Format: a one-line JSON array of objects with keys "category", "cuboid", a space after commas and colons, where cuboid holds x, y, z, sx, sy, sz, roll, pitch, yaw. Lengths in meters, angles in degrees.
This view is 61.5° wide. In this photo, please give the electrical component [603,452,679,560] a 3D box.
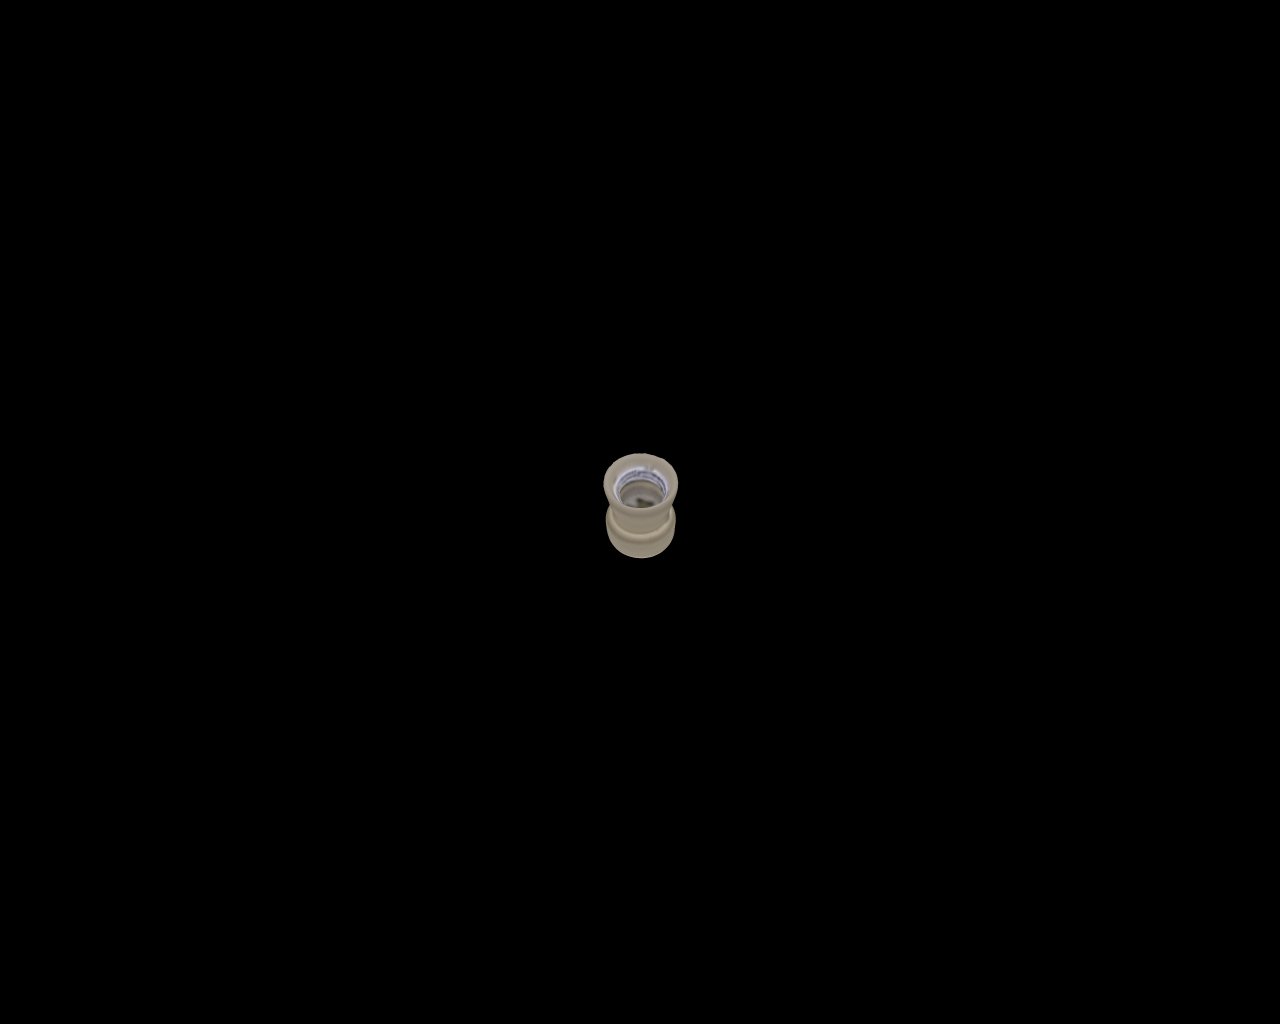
[{"category": "electrical component", "cuboid": [0.001, -0.003, 0.650, 0.045, 0.045, 0.055, 0, -36, 0]}]
